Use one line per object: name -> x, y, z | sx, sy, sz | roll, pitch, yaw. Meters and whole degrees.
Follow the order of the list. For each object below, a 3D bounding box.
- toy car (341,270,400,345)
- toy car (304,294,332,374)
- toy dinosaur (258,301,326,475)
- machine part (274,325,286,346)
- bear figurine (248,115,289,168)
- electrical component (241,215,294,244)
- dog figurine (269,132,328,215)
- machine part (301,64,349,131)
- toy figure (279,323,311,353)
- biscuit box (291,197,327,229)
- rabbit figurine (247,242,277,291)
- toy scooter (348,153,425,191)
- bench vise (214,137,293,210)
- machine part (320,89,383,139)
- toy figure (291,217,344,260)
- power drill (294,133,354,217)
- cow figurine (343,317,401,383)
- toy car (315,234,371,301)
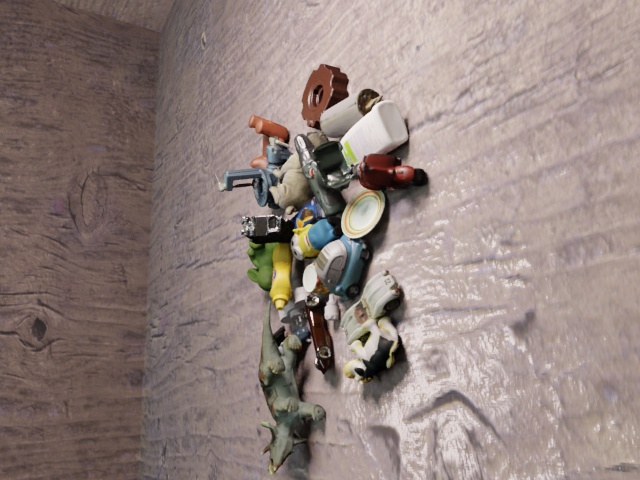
toy car -> 0.108, 0.149, 1.160 | 0.201, 0.056, 0.074 | -59, 37, 36
toy car -> -0.002, 0.228, 1.328 | 0.089, 0.053, 0.202 | 101, 158, -55
toy dinosaur -> -0.105, 0.375, 1.382 | 0.192, 0.131, 0.405 | -40, 56, 45
machine part -> -0.128, 0.314, 1.526 | 0.039, 0.084, 0.138 | 19, 114, 15
bear figurine -> -0.177, -0.274, 1.679 | 0.195, 0.132, 0.120 | -66, 31, 16
electrical component -> -0.132, -0.024, 1.414 | 0.115, 0.134, 0.058 | -1, 78, 17
dog figurine -> -0.041, -0.175, 1.424 | 0.190, 0.121, 0.172 | -44, 48, 46
machine part -> 0.009, -0.384, 1.447 | 0.179, 0.056, 0.179 | -23, 62, 56
toy figure -> -0.075, 0.288, 1.450 | 0.064, 0.058, 0.154 | 40, 124, 11
biscuit box -> -0.037, -0.041, 1.447 | 0.202, 0.059, 0.063 | -39, 52, 51
rabbit figurine -> -0.165, 0.074, 1.584 | 0.159, 0.121, 0.170 | 135, 136, -56
toy scooter -> 0.119, -0.142, 1.126 | 0.184, 0.135, 0.075 | 13, 96, 61
bench vise -> -0.181, -0.188, 1.571 | 0.129, 0.241, 0.223 | -128, 36, -47
machine part -> 0.073, -0.303, 1.297 | 0.243, 0.079, 0.079 | -13, 73, 59
toy figure -> -0.002, -0.001, 1.361 | 0.180, 0.089, 0.082 | -31, 49, 44
power drill -> 0.003, -0.171, 1.280 | 0.232, 0.086, 0.207 | 66, 163, 0
cow figurine -> 0.112, 0.249, 1.126 | 0.098, 0.068, 0.167 | 54, 131, 42
toy car -> 0.044, 0.058, 1.247 | 0.109, 0.103, 0.161 | 52, 130, 50
